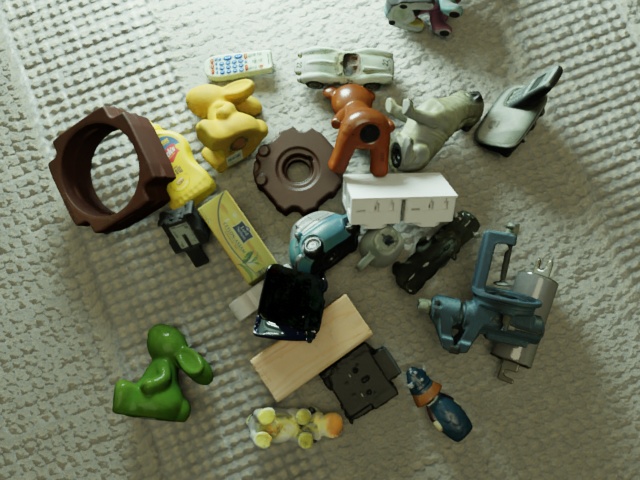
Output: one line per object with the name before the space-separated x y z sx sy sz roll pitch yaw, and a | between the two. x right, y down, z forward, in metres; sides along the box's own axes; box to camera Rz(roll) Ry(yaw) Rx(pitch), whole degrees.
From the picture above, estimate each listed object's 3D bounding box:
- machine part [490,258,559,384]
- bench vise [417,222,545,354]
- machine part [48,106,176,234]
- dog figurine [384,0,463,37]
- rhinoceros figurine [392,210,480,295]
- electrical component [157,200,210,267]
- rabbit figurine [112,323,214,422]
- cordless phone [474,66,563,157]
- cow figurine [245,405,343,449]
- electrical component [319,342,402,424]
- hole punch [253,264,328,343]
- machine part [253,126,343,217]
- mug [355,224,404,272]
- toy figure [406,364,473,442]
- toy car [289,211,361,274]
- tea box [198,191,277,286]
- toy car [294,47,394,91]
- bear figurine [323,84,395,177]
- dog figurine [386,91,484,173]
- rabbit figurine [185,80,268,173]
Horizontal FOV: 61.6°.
machine part | 0.382 0.148 1.007 0.079 0.079 0.243 21 84 2
bench vise | 0.290 0.082 0.944 0.224 0.129 0.240 13 97 17
machine part | -0.386 -0.128 1.003 0.201 0.087 0.201 -28 87 17
dog figurine | 0.238 -0.535 1.086 0.192 0.108 0.219 13 78 4
rhinoceros figurine | 0.215 0.020 1.006 0.190 0.112 0.073 -43 82 0
electrical component | -0.249 -0.008 1.027 0.075 0.048 0.119 -22 125 8
rabbit figurine | -0.281 0.234 0.971 0.159 0.121 0.170 3 68 7
cordless phone | 0.381 -0.240 1.006 0.089 0.184 0.146 36 83 -1
cow figurine | -0.047 0.337 0.978 0.167 0.098 0.068 7 76 -19
electrical component | 0.080 0.256 0.999 0.134 0.058 0.115 -34 86 -4
hole punch | -0.054 0.117 0.938 0.116 0.092 0.142 17 53 -10
machine part | -0.042 -0.134 1.051 0.179 0.056 0.179 0 82 -2
mug | 0.108 0.014 1.007 0.109 0.107 0.081 -38 83 -7
toy figure | 0.213 0.300 0.994 0.154 0.064 0.058 47 122 10
toy car | -0.002 -0.003 1.013 0.162 0.109 0.103 -37 63 -18
tea box | -0.150 0.001 1.011 0.068 0.098 0.169 -34 82 -5
toy car | 0.049 -0.345 1.079 0.202 0.056 0.073 1 82 -1
bear figurine | 0.065 -0.218 1.030 0.120 0.196 0.131 2 119 -15
dog figurine | 0.232 -0.204 1.051 0.190 0.121 0.172 -3 117 -18
rabbit figurine | -0.189 -0.245 1.039 0.162 0.121 0.173 -38 66 -8
